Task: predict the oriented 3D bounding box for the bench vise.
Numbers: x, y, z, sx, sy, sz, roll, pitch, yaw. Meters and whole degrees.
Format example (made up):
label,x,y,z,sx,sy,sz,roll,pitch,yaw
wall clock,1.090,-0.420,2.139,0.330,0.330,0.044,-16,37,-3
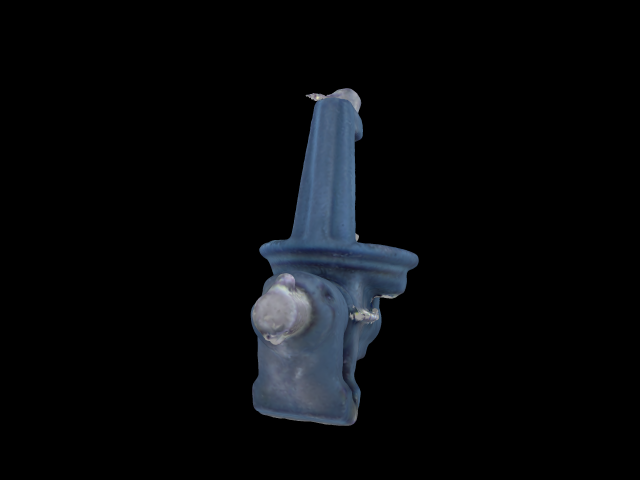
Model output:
label,x,y,z,sx,sy,sz,roll,pitch,yaw
bench vise,0.016,0.001,0.400,0.121,0.220,0.207,0,9,-2
